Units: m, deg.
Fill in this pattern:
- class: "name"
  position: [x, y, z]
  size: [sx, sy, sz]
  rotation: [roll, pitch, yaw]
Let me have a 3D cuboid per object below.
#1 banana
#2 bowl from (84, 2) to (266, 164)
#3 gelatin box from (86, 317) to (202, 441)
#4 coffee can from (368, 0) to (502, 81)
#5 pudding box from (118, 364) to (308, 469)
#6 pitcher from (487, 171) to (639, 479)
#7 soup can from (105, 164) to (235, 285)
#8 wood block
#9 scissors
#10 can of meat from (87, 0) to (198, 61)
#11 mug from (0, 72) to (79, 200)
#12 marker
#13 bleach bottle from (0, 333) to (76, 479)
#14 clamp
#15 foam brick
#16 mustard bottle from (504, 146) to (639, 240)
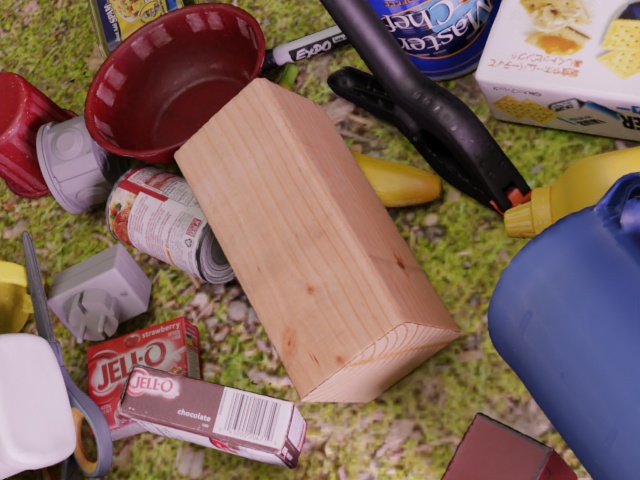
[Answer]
- class: "banana"
  position: [0.007, -0.072, 0.822]
  size: [0.069, 0.037, 0.198]
  rotation: [-46, 56, 0]
- class: "bowl"
  position: [-0.108, -0.116, 0.868]
  size: [0.162, 0.055, 0.162]
  rotation: [-14, 51, 17]
- class: "gelatin box"
  position: [-0.134, 0.106, 0.810]
  size: [0.089, 0.030, 0.073]
  rotation: [-18, 60, 17]
- class: "coffee can"
  position: [0.074, -0.197, 0.787]
  size: [0.103, 0.140, 0.103]
  rotation: [-11, 62, 21]
- class: "pudding box"
  position: [-0.069, 0.120, 0.719]
  size: [0.113, 0.090, 0.039]
  rotation: [14, 74, 10]
- class: "pitcher"
  position: [0.195, 0.087, 0.550]
  size: [0.145, 0.149, 0.243]
  rotation: [-41, 38, 11]
- class: "soup can"
  position: [-0.108, -0.013, 0.832]
  size: [0.102, 0.068, 0.068]
  rotation: [22, 78, 32]
- class: "wood block"
  position: [-0.004, 0.000, 0.736]
  size: [0.090, 0.090, 0.206]
  rotation: [-40, 64, 20]
- class: "scissors"
  position: [-0.190, 0.093, 0.797]
  size: [0.096, 0.016, 0.202]
  rotation: [-1, 93, 43]
- class: "can of meat"
  position: [-0.153, -0.200, 0.950]
  size: [0.084, 0.057, 0.102]
  rotation: [-26, 58, 11]
- class: "mug"
  position: [-0.276, -0.096, 0.945]
  size: [0.117, 0.081, 0.093]
  rotation: [9, 71, 29]
- class: "marker"
  position: [-0.007, -0.162, 0.882]
  size: [0.121, 0.020, 0.020]
  rotation: [-16, 61, 19]
- class: "bleach bottle"
  position: [-0.295, 0.159, 0.820]
  size: [0.251, 0.067, 0.102]
  rotation: [-29, 70, 33]
- class: "clamp"
  position: [0.068, -0.092, 0.768]
  size: [0.036, 0.164, 0.210]
  rotation: [-42, 79, -8]
- class: "foam brick"
  position: [0.115, 0.146, 0.643]
  size: [0.051, 0.078, 0.053]
  rotation: [23, 76, 33]
- class: "mustard bottle"
  position: [0.210, -0.024, 0.665]
  size: [0.192, 0.096, 0.058]
  rotation: [-10, 63, 22]
